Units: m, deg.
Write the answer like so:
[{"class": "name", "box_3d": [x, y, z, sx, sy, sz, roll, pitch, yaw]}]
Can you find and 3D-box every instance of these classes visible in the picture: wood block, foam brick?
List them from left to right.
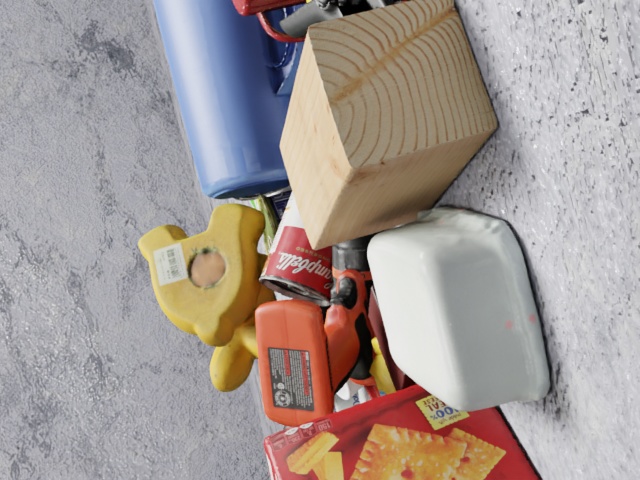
[{"class": "wood block", "box_3d": [0.034, -0.068, 0.699, 0.206, 0.090, 0.090, 114, 139, -75]}, {"class": "foam brick", "box_3d": [0.073, 0.072, 0.805, 0.051, 0.053, 0.078, 92, 159, -60]}]

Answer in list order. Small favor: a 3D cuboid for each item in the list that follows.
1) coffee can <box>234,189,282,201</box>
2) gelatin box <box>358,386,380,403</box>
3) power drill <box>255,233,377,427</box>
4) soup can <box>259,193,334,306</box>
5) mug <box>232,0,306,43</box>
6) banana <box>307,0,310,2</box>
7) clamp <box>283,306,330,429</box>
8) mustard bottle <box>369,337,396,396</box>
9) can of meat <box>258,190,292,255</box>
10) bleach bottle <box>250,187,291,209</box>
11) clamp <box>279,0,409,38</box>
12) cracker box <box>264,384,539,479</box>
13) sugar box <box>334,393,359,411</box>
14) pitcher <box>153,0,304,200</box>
[{"class": "coffee can", "box_3d": [-0.079, -0.128, 1.139, 0.140, 0.102, 0.103, 62, 167, 18]}, {"class": "gelatin box", "box_3d": [0.062, 0.173, 1.087, 0.073, 0.030, 0.089, -117, 15, -54]}, {"class": "power drill", "box_3d": [0.013, 0.056, 0.869, 0.187, 0.057, 0.184, -34, -59, -60]}, {"class": "soup can", "box_3d": [-0.006, 0.001, 0.966, 0.068, 0.068, 0.102, 121, 169, -77]}, {"class": "mug", "box_3d": [-0.031, -0.216, 0.856, 0.093, 0.081, 0.117, -162, 57, -78]}, {"class": "banana", "box_3d": [0.010, -0.209, 0.785, 0.070, 0.037, 0.198, 24, 132, 54]}, {"class": "clamp", "box_3d": [0.008, 0.097, 1.051, 0.164, 0.036, 0.210, -51, -29, -45]}, {"class": "mustard bottle", "box_3d": [0.081, 0.147, 0.857, 0.096, 0.058, 0.191, 43, -149, -85]}, {"class": "can of meat", "box_3d": [-0.011, -0.008, 1.054, 0.102, 0.084, 0.057, 86, 165, -49]}, {"class": "bleach bottle", "box_3d": [-0.026, -0.023, 1.189, 0.251, 0.068, 0.102, -121, 18, -49]}, {"class": "clamp", "box_3d": [0.012, -0.167, 0.731, 0.172, 0.039, 0.120, 51, 158, 41]}, {"class": "cracker box", "box_3d": [0.069, 0.198, 0.702, 0.214, 0.164, 0.072, -116, 12, -49]}, {"class": "sugar box", "box_3d": [0.025, 0.201, 1.293, 0.176, 0.048, 0.093, 118, 136, -71]}, {"class": "pitcher", "box_3d": [-0.075, -0.169, 1.009, 0.149, 0.145, 0.243, 105, 153, -86]}]
